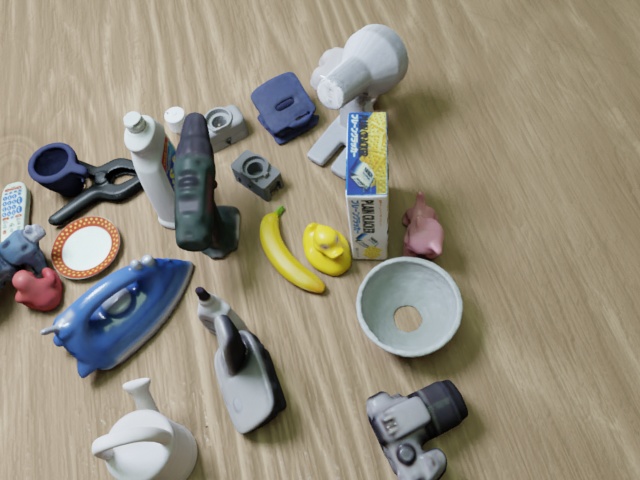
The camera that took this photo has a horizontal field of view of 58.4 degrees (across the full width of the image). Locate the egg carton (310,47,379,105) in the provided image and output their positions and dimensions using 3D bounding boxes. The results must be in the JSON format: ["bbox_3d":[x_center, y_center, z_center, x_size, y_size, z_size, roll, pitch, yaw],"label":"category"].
[{"bbox_3d":[0.059,-0.331,1.167,0.150,0.069,0.107,18,66,15],"label":"egg carton"}]

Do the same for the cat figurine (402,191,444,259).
[{"bbox_3d":[0.173,-0.021,0.965,0.067,0.118,0.128,-2,62,5],"label":"cat figurine"}]

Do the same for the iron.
[{"bbox_3d":[-0.328,0.096,0.942,0.118,0.141,0.259,39,72,23],"label":"iron"}]

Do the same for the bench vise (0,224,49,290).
[{"bbox_3d":[-0.585,0.020,0.964,0.121,0.220,0.208,33,70,21],"label":"bench vise"}]

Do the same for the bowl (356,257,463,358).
[{"bbox_3d":[0.142,0.116,0.921,0.167,0.075,0.167,-2,62,5],"label":"bowl"}]

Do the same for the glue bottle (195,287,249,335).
[{"bbox_3d":[-0.164,0.112,0.899,0.078,0.173,0.037,21,67,17],"label":"glue bottle"}]

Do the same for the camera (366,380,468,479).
[{"bbox_3d":[0.150,0.270,0.824,0.137,0.101,0.143,-25,63,-7],"label":"camera"}]

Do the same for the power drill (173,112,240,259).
[{"bbox_3d":[-0.196,-0.069,0.978,0.075,0.209,0.229,-5,62,4],"label":"power drill"}]

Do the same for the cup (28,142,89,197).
[{"bbox_3d":[-0.483,-0.123,1.100,0.117,0.095,0.092,12,64,12],"label":"cup"}]

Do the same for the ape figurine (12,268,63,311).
[{"bbox_3d":[-0.497,0.081,0.996,0.078,0.092,0.076,-30,63,-10],"label":"ape figurine"}]

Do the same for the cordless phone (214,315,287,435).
[{"bbox_3d":[-0.118,0.195,0.843,0.094,0.185,0.147,-25,62,-7],"label":"cordless phone"}]

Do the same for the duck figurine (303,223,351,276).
[{"bbox_3d":[0.009,0.004,0.987,0.077,0.086,0.104,-34,64,-11],"label":"duck figurine"}]

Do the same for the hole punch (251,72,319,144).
[{"bbox_3d":[-0.068,-0.262,1.132,0.109,0.091,0.101,-33,64,-11],"label":"hole punch"}]

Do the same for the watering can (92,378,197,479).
[{"bbox_3d":[-0.251,0.285,0.805,0.101,0.194,0.172,-31,63,-10],"label":"watering can"}]

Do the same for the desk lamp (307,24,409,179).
[{"bbox_3d":[0.065,-0.255,1.045,0.117,0.214,0.203,30,69,20],"label":"desk lamp"}]
